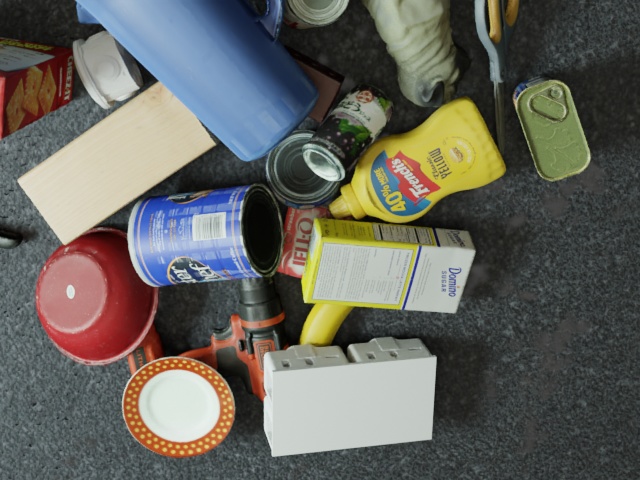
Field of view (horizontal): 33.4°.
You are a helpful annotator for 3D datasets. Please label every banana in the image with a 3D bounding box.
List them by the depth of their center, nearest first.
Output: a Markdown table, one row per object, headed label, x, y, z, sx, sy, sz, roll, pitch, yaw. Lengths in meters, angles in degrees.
| label | x | y | z | sx | sy | sz | roll | pitch | yaw |
| --- | --- | --- | --- | --- | --- | --- | --- | --- | --- |
| banana | 0.008 | 0.125 | 1.242 | 0.069 | 0.037 | 0.198 | 23 | 106 | -1 |

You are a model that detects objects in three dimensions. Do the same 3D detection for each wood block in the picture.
| label | x | y | z | sx | sy | sz | roll | pitch | yaw |
| --- | --- | --- | --- | --- | --- | --- | --- | --- | --- |
| wood block | -0.216 | -0.093 | 1.180 | 0.206 | 0.090 | 0.091 | -33 | 100 | 12 |

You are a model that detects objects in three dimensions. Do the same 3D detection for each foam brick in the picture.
| label | x | y | z | sx | sy | sz | roll | pitch | yaw |
| --- | --- | --- | --- | --- | --- | --- | --- | --- | --- |
| foam brick | -0.018 | -0.169 | 1.159 | 0.078 | 0.053 | 0.051 | 28 | 105 | -3 |

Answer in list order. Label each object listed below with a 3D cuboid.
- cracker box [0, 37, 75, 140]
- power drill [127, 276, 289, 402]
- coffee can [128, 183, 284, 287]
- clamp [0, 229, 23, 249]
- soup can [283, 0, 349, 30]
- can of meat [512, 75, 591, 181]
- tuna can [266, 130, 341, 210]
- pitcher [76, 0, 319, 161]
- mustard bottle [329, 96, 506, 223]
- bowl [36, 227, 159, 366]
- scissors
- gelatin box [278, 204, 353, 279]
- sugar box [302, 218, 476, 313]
| label | x | y | z | sx | sy | sz | roll | pitch | yaw |
| --- | --- | --- | --- | --- | --- | --- | --- | --- | --- |
| cracker box | -0.367 | -0.167 | 1.110 | 0.164 | 0.213 | 0.072 | 10 | 107 | 3 |
| power drill | -0.131 | 0.111 | 1.241 | 0.188 | 0.057 | 0.184 | -8 | 104 | 8 |
| coffee can | -0.124 | -0.004 | 1.170 | 0.140 | 0.102 | 0.103 | -6 | 105 | 23 |
| clamp | -0.468 | -0.043 | 1.244 | 0.210 | 0.036 | 0.164 | -15 | 102 | 10 |
| soup can | -0.011 | -0.253 | 1.103 | 0.068 | 0.102 | 0.068 | -2 | 99 | -10 |
| can of meat | 0.243 | -0.122 | 1.130 | 0.057 | 0.084 | 0.102 | -20 | 102 | 10 |
| tuna can | -0.017 | -0.078 | 1.178 | 0.086 | 0.034 | 0.086 | 0 | 82 | 0 |
| pitcher | -0.108 | -0.204 | 1.059 | 0.242 | 0.149 | 0.145 | 47 | 67 | -15 |
| mustard bottle | 0.098 | -0.073 | 1.165 | 0.192 | 0.058 | 0.096 | -27 | 105 | 8 |
| bowl | -0.266 | 0.061 | 1.210 | 0.162 | 0.055 | 0.162 | -3 | 82 | 22 |
| scissors | 0.198 | -0.197 | 1.142 | 0.016 | 0.096 | 0.201 | 12 | 140 | 32 |
| gelatin box | -0.008 | 0.002 | 1.214 | 0.073 | 0.030 | 0.089 | 16 | 105 | 2 |
| sugar box | 0.074 | 0.029 | 1.177 | 0.176 | 0.048 | 0.093 | 4 | 126 | -12 |
